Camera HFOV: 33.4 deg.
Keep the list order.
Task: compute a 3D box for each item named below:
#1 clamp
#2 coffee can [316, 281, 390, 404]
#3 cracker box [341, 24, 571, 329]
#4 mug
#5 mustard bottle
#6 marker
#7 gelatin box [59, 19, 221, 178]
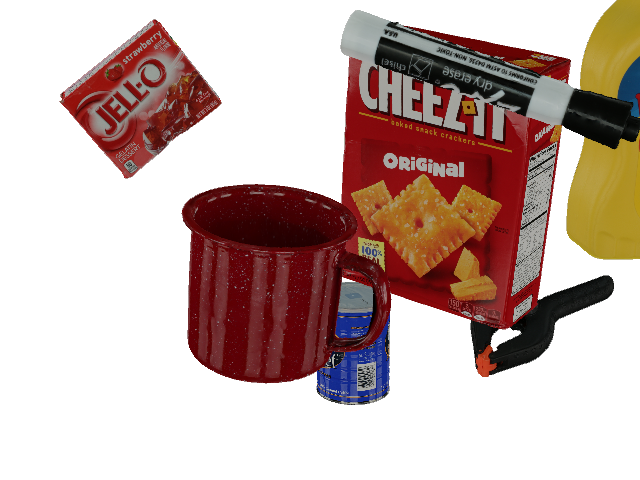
[{"bbox_3d":[0.194,0.063,1.052,0.171,0.039,0.120,-36,44,-30],"label":"clamp"},{"bbox_3d":[0.045,0.139,1.460,0.103,0.140,0.103,-1,18,0],"label":"coffee can"},{"bbox_3d":[0.100,-0.052,0.862,0.164,0.214,0.072,18,30,31],"label":"cracker box"},{"bbox_3d":[-0.018,0.026,0.573,0.117,0.081,0.093,12,24,15],"label":"mug"},{"bbox_3d":[0.196,-0.086,0.616,0.096,0.192,0.058,-10,29,-14],"label":"mustard bottle"},{"bbox_3d":[0.066,-0.063,0.419,0.121,0.020,0.020,21,5,13],"label":"marker"},{"bbox_3d":[-0.127,-0.100,0.754,0.089,0.073,0.030,-38,22,1],"label":"gelatin box"}]
